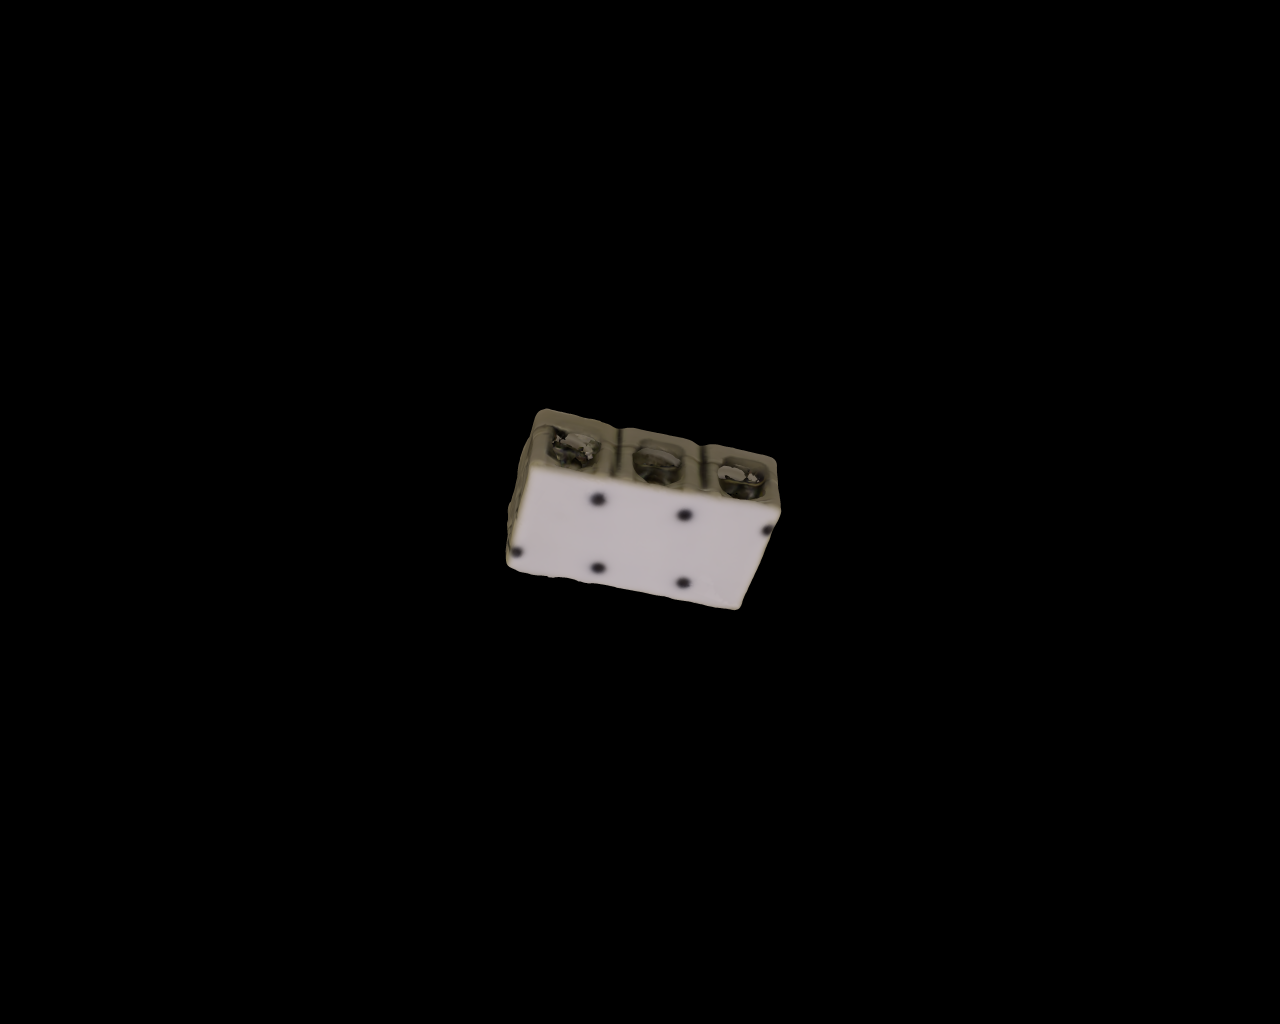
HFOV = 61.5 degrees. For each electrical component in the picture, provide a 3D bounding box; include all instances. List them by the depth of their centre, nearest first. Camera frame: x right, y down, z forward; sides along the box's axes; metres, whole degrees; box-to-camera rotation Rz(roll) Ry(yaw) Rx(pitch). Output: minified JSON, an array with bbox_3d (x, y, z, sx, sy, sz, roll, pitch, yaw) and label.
[{"bbox_3d":[0.001,-0.003,0.650,0.150,0.089,0.062,12,40,-10],"label":"electrical component"}]
